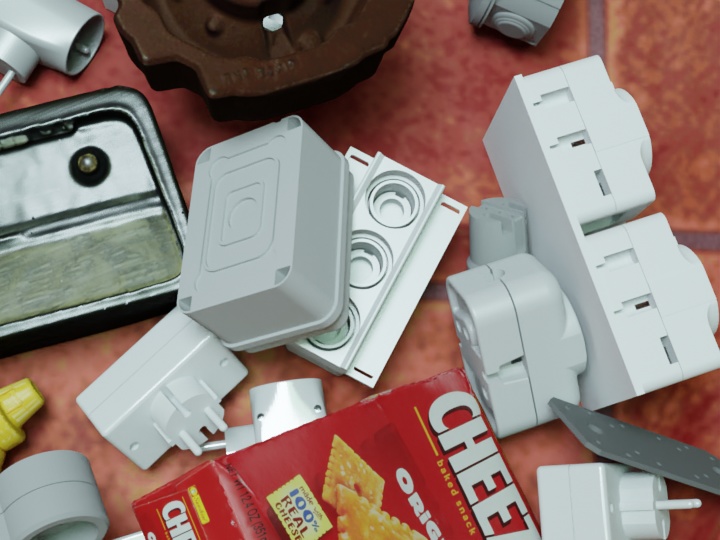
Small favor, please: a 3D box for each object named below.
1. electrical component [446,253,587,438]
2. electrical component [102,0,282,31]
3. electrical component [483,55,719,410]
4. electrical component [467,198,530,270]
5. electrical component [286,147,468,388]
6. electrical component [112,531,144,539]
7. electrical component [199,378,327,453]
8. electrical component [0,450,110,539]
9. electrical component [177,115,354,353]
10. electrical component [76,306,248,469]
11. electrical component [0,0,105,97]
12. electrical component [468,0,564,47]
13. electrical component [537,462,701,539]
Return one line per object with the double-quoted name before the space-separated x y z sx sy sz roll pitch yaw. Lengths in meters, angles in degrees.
"electrical component" 0.092 0.042 0.625 0.059 0.053 0.095 -18 115 -7
"electrical component" -0.083 -0.174 0.662 0.150 0.089 0.061 26 77 3
"electrical component" 0.140 -0.018 0.632 0.060 0.105 0.186 -18 79 -7
"electrical component" 0.084 -0.016 0.652 0.040 0.040 0.046 -9 118 -5
"electrical component" 0.000 0.000 0.642 0.079 0.063 0.121 28 77 3
"electrical component" -0.121 0.175 0.596 0.096 0.061 0.061 -16 79 -6
"electrical component" -0.056 0.107 0.624 0.079 0.043 0.077 -8 78 -5
"electrical component" -0.205 0.129 0.557 0.138 0.052 0.073 -26 57 -5
"electrical component" -0.049 -0.018 0.595 0.078 0.057 0.113 -16 54 27
"electrical component" -0.102 0.076 0.609 0.083 0.047 0.076 -43 48 -9
"electrical component" -0.214 -0.144 0.671 0.077 0.044 0.079 29 78 3
"electrical component" 0.104 -0.186 0.681 0.051 0.080 0.080 22 77 -3
"electrical component" 0.149 0.131 0.597 0.076 0.083 0.047 -9 76 28
